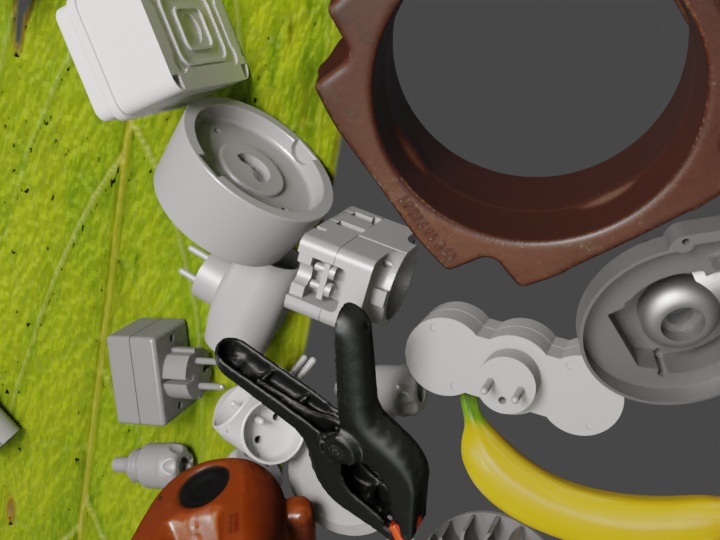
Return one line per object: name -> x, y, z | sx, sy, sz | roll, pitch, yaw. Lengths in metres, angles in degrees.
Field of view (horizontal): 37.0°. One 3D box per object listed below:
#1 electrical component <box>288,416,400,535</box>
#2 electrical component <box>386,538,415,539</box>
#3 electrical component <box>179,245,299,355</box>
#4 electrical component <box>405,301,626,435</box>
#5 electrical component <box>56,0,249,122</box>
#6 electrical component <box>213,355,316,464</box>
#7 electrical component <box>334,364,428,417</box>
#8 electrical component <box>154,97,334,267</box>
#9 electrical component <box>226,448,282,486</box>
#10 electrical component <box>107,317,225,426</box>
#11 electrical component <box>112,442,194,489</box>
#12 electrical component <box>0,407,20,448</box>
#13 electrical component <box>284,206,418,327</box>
electrical component -> -0.004, 0.134, 0.731 | 0.080, 0.051, 0.080 | 6, 107, 19
electrical component -> 0.023, 0.210, 0.745 | 0.040, 0.046, 0.040 | 6, 107, 19
electrical component -> -0.087, 0.011, 0.731 | 0.079, 0.044, 0.077 | 30, 113, 10
electrical component -> 0.094, 0.065, 0.663 | 0.138, 0.074, 0.052 | 15, 109, 16
electrical component -> -0.126, -0.139, 0.665 | 0.057, 0.113, 0.078 | -19, 98, 21
electrical component -> -0.059, 0.089, 0.732 | 0.044, 0.077, 0.079 | 42, 77, -16
electrical component -> 0.013, 0.080, 0.719 | 0.061, 0.035, 0.035 | -2, 104, 24
electrical component -> -0.078, -0.050, 0.679 | 0.108, 0.108, 0.060 | 43, 121, 4
electrical component -> -0.089, 0.158, 0.773 | 0.045, 0.045, 0.055 | 46, 115, 3
electrical component -> -0.131, 0.072, 0.763 | 0.077, 0.047, 0.065 | 1, 105, 20
electrical component -> -0.157, 0.145, 0.801 | 0.061, 0.035, 0.035 | -3, 104, 23
electrical component -> -0.295, 0.120, 0.843 | 0.046, 0.040, 0.040 | 47, 115, -4
electrical component -> 0.000, 0.000, 0.670 | 0.056, 0.089, 0.050 | 21, 111, 14
